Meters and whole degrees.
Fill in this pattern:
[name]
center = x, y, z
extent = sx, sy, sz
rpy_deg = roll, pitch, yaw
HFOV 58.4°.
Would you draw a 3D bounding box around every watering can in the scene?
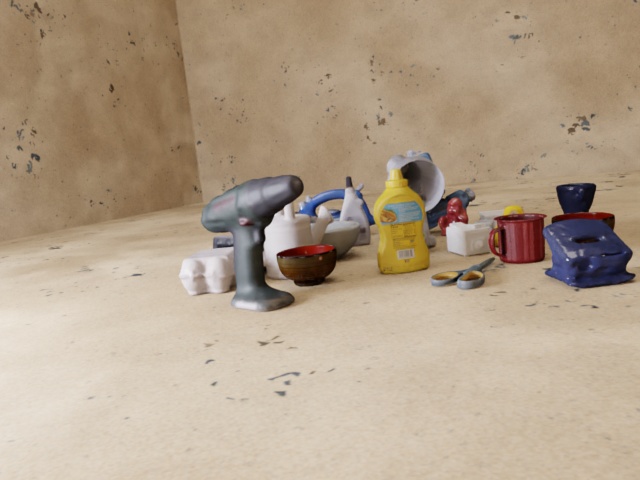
[watering can]
center = -0.061, -0.027, 1.149
extent = 0.173, 0.194, 0.100
rpy_deg = -13, 11, -38

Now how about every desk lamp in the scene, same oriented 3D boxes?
[desk lamp]
center = 0.199, -0.086, 1.291
extent = 0.118, 0.213, 0.203
rpy_deg = -7, 9, -6

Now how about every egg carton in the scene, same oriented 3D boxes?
[egg carton]
center = -0.203, 0.058, 1.107
extent = 0.107, 0.069, 0.150
rpy_deg = -5, 8, 5

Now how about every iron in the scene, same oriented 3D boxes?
[iron]
center = 0.023, -0.072, 1.570
extent = 0.259, 0.141, 0.118
rpy_deg = -10, 9, -22

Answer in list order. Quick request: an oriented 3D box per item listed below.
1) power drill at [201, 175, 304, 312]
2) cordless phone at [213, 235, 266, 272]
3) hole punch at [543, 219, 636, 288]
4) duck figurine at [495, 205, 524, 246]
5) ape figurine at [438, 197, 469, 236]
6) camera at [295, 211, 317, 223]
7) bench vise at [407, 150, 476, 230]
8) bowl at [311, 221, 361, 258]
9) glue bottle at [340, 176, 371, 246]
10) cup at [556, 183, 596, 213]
[power drill]
center = -0.101, 0.004, 0.921
extent = 0.228, 0.208, 0.076
rpy_deg = 2, 12, 42
[cordless phone]
center = -0.166, -0.022, 1.219
extent = 0.147, 0.185, 0.094
rpy_deg = 0, 11, 38
[hole punch]
center = 0.405, 0.017, 0.866
extent = 0.108, 0.091, 0.101
rpy_deg = -7, 9, -4
[duck figurine]
center = 0.405, -0.031, 1.206
extent = 0.078, 0.086, 0.104
rpy_deg = -9, 9, -20
[ape figurine]
center = 0.337, -0.060, 1.430
extent = 0.076, 0.092, 0.077
rpy_deg = -12, 10, -33
[camera]
center = -0.083, -0.023, 1.458
extent = 0.136, 0.101, 0.144
rpy_deg = 1, 11, 38
[bench vise]
center = 0.293, -0.129, 1.490
extent = 0.208, 0.220, 0.121
rpy_deg = -11, 10, -30
[bowl]
center = 0.012, 0.005, 1.291
extent = 0.167, 0.075, 0.167
rpy_deg = -6, 8, 1
[glue bottle]
center = 0.080, -0.072, 1.416
extent = 0.078, 0.173, 0.037
rpy_deg = -6, 9, -2
[cup]
center = 0.632, -0.089, 1.406
extent = 0.091, 0.095, 0.118
rpy_deg = -4, 9, 12
